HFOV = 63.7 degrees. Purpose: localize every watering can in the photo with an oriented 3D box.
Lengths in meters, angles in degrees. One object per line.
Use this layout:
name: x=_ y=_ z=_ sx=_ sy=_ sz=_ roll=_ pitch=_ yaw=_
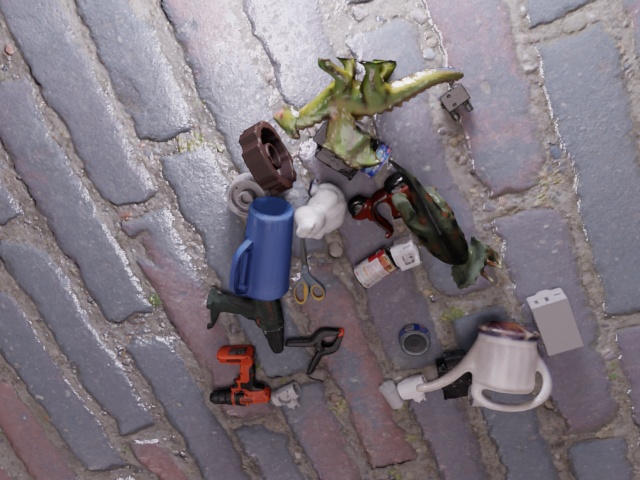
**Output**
watering can: x=0.428 y=0.316 z=1.315 sx=0.347 sy=0.103 sz=0.225 roll=8 pitch=86 yaw=-2

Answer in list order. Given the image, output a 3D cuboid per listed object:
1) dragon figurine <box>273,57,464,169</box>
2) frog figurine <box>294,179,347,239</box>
dragon figurine: x=0.101 y=-0.277 z=1.137 sx=0.410 sy=0.124 sz=0.240 roll=5 pitch=106 yaw=0
frog figurine: x=0.004 y=-0.062 z=1.227 sx=0.122 sy=0.162 sz=0.135 roll=25 pitch=113 yaw=-6
